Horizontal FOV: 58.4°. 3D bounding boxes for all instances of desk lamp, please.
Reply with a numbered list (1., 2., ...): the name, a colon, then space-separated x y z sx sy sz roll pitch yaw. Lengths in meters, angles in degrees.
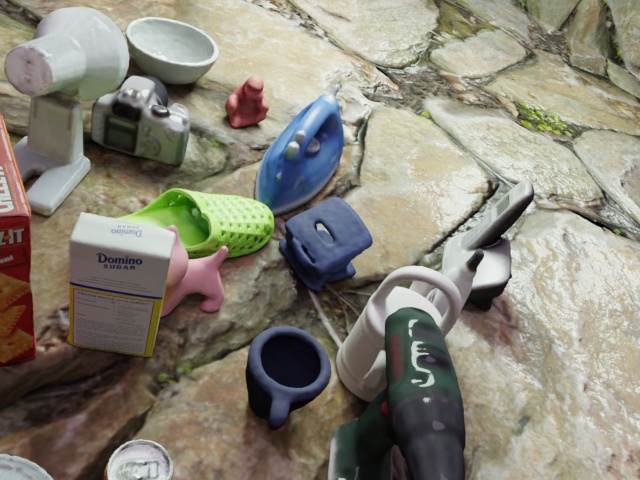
1. desk lamp: -0.343 -0.178 0.748 0.118 0.213 0.203 19 41 -7

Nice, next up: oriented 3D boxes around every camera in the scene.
1. camera: -0.268 -0.206 0.902 0.143 0.101 0.137 16 41 -10

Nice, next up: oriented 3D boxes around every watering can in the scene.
1. watering can: 0.098 0.098 0.687 0.101 0.194 0.173 16 41 -10

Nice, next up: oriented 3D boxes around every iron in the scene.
1. iron: -0.027 -0.153 0.933 0.118 0.141 0.258 26 40 2

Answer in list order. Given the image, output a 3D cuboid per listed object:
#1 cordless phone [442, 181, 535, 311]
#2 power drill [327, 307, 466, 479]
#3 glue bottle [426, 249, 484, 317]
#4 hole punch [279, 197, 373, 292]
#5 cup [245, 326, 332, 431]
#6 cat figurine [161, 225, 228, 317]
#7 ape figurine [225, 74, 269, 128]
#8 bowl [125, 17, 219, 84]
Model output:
1. cordless phone: 0.265 0.003 0.878 0.094 0.185 0.147 20 40 -5
2. power drill: 0.076 0.189 0.568 0.076 0.208 0.229 17 41 -9
3. glue bottle: 0.174 0.073 0.768 0.037 0.173 0.078 22 40 -3
4. hole punch: 0.008 0.003 0.823 0.101 0.091 0.108 -13 53 -36
5. cup: -0.045 0.166 0.620 0.092 0.095 0.118 18 41 -7
6. cat figurine: -0.169 0.033 0.683 0.128 0.117 0.067 -6 49 -31
7. ape figurine: -0.127 -0.254 1.030 0.078 0.092 0.076 15 41 -11
8. bowl: -0.275 -0.338 1.059 0.168 0.074 0.167 14 42 -13
